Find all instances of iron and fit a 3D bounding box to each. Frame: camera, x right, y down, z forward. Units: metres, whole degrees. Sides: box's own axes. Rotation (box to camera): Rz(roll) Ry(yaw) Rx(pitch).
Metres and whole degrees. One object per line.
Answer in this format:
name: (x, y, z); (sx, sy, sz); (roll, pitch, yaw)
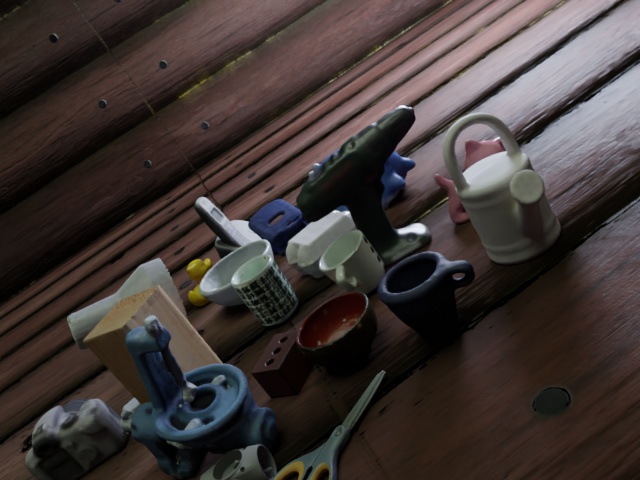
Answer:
iron: (0.058, -0.127, 1.182); (0.257, 0.142, 0.119); (-18, 25, 34)

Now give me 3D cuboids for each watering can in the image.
watering can: (0.229, -0.072, 0.729); (0.101, 0.194, 0.172); (-41, 22, -21)

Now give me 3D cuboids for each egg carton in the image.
egg carton: (0.010, 0.004, 1.060); (0.150, 0.069, 0.107); (-41, 22, -20)

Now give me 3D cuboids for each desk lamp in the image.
desk lamp: (-0.284, 0.164, 0.923); (0.203, 0.214, 0.117); (-40, 22, -18)

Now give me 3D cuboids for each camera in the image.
camera: (-0.396, 0.305, 0.934); (0.143, 0.101, 0.136); (-33, 20, 1)

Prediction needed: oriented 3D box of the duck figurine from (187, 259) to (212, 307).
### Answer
duck figurine: (-0.257, 0.085, 1.247); (0.077, 0.086, 0.105); (-15, 27, 40)

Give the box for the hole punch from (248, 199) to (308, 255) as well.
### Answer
hole punch: (-0.086, -0.033, 1.253); (0.109, 0.091, 0.100); (-41, 22, -21)

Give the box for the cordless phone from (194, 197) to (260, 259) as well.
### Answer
cordless phone: (-0.205, -0.036, 1.300); (0.094, 0.185, 0.147); (-27, 21, 15)

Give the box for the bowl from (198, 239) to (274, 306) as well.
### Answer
bowl: (-0.151, 0.077, 1.124); (0.167, 0.075, 0.167); (-28, 21, 12)

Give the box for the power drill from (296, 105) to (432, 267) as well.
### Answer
power drill: (0.089, -0.071, 0.912); (0.229, 0.209, 0.075); (-31, 21, 6)

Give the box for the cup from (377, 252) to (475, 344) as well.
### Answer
cup: (0.140, 0.071, 0.679); (0.117, 0.095, 0.092); (-20, 24, 32)

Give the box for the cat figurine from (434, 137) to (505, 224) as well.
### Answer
cat figurine: (0.242, -0.104, 0.892); (0.127, 0.118, 0.067); (-24, 22, 22)

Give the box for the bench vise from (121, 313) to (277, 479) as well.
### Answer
bench vise: (-0.185, 0.197, 0.693); (0.207, 0.220, 0.121); (-28, 21, 13)
